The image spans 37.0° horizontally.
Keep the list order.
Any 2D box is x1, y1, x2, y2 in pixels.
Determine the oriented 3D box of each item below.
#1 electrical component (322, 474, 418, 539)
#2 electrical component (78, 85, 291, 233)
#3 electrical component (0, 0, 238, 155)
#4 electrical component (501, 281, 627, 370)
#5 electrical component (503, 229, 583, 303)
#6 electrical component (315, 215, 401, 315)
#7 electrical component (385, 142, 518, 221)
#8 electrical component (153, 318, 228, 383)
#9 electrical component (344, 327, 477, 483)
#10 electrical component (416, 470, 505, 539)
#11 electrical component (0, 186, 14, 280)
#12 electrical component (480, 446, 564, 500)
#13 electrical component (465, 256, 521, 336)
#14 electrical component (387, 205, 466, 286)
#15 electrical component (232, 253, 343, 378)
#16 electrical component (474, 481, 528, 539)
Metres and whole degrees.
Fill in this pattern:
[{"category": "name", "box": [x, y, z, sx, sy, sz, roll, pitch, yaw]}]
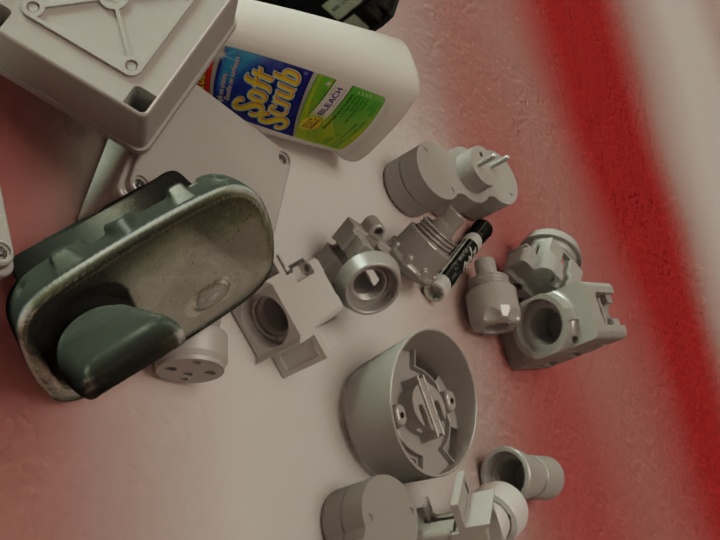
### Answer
[{"category": "electrical component", "box": [0.012, 0.189, 0.656, 0.052, 0.074, 0.138, 37, 45, -29]}, {"category": "electrical component", "box": [-0.107, -0.051, 0.677, 0.109, 0.056, 0.108, 36, 45, -30]}, {"category": "electrical component", "box": [-0.140, -0.140, 0.611, 0.109, 0.056, 0.108, 31, 67, -1]}, {"category": "electrical component", "box": [0.166, 0.047, 0.900, 0.056, 0.089, 0.050, 4, 65, -47]}, {"category": "electrical component", "box": [0.165, 0.001, 0.954, 0.078, 0.058, 0.057, 44, 45, -21]}, {"category": "electrical component", "box": [0.000, 0.000, 0.759, 0.048, 0.066, 0.055, 31, 15, -34]}, {"category": "electrical component", "box": [0.092, -0.080, 0.905, 0.138, 0.074, 0.052, 0, 69, -49]}, {"category": "electrical component", "box": [-0.101, 0.035, 0.642, 0.045, 0.045, 0.055, 21, 54, -40]}, {"category": "electrical component", "box": [0.039, 0.097, 0.748, 0.099, 0.064, 0.099, 26, 50, -37]}, {"category": "electrical component", "box": [0.064, 0.181, 0.719, 0.042, 0.064, 0.081, -58, 132, -66]}, {"category": "electrical component", "box": [-0.237, -0.041, 0.524, 0.109, 0.056, 0.108, 1, 68, -48]}, {"category": "electrical component", "box": [0.129, 0.160, 0.833, 0.065, 0.044, 0.044, 16, 57, -49]}, {"category": "electrical component", "box": [0.108, 0.020, 0.889, 0.043, 0.043, 0.062, 18, 54, -42]}, {"category": "electrical component", "box": [0.055, -0.022, 0.832, 0.048, 0.062, 0.048, 42, 10, -9]}, {"category": "electrical component", "box": [-0.047, 0.024, 0.712, 0.064, 0.042, 0.081, -31, 94, -53]}, {"category": "electrical component", "box": [0.091, 0.182, 0.773, 0.055, 0.045, 0.045, -28, 90, -52]}]
